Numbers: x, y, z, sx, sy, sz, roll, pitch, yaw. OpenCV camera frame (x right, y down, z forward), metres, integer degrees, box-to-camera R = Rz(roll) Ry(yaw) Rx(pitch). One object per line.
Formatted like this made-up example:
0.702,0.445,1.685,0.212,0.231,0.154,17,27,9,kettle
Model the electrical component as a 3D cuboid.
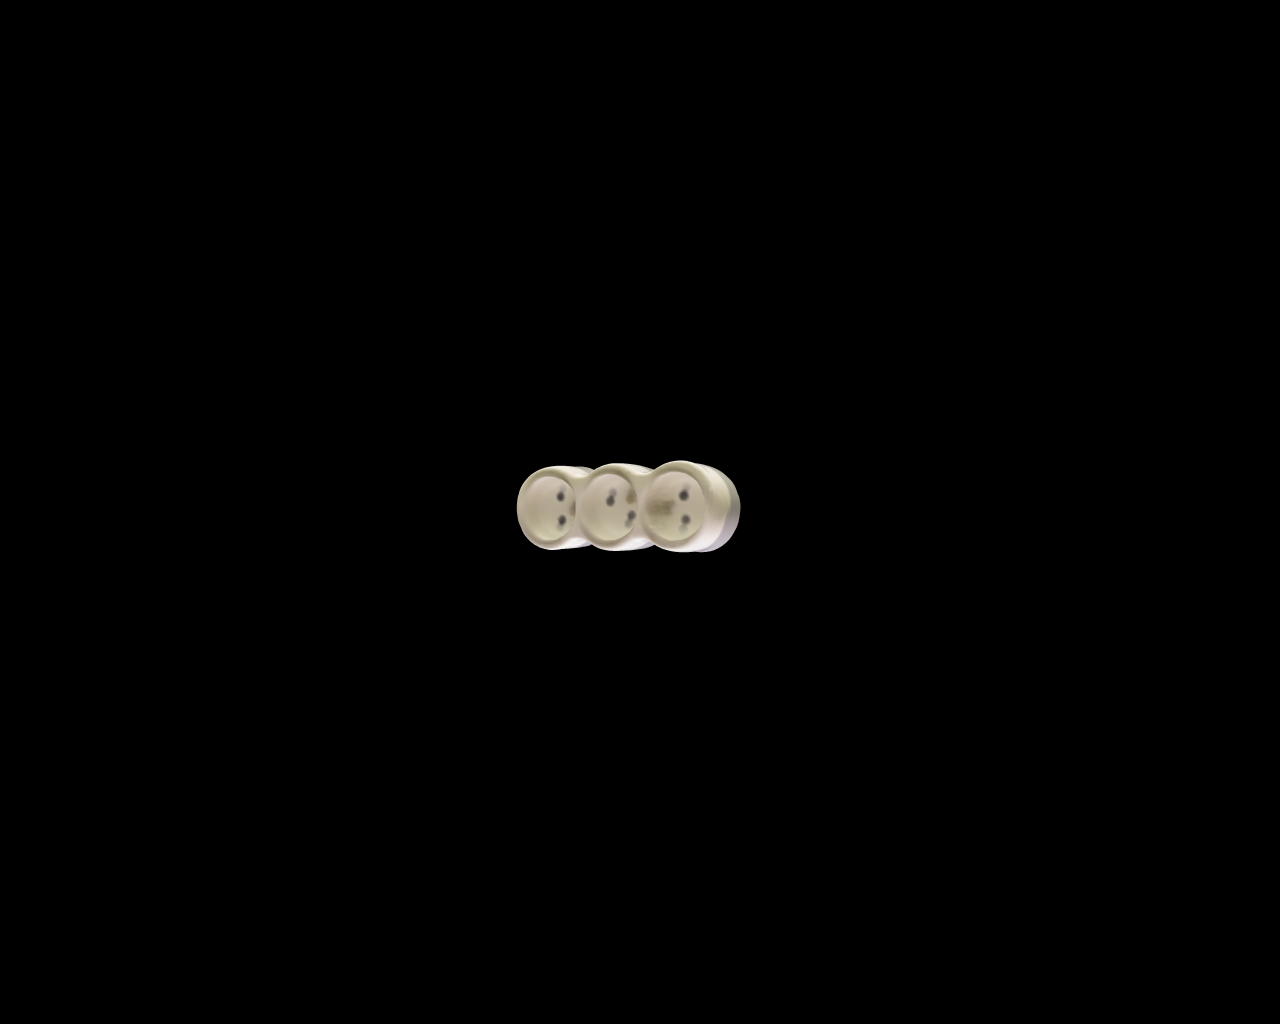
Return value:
0.001,-0.003,0.650,0.138,0.052,0.074,0,0,32,electrical component
